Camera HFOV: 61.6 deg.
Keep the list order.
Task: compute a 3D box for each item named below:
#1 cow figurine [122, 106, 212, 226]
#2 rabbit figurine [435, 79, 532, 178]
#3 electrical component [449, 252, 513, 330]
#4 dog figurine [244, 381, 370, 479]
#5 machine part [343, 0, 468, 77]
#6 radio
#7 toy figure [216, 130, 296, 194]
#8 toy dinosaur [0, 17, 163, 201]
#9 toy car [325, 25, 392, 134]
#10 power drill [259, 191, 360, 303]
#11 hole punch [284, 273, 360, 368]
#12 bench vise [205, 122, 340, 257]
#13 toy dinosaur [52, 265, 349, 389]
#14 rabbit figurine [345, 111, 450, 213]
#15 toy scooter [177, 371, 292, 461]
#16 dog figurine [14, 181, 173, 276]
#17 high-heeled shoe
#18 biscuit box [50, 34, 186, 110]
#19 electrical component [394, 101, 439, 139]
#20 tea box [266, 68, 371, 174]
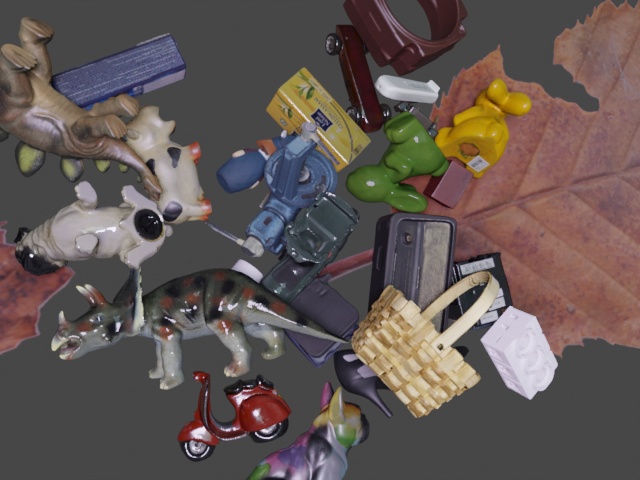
[{"bbox_3d":[-0.254,-0.118,0.861,0.127,0.085,0.194,-13,89,-23],"label":"cow figurine"},{"bbox_3d":[0.310,-0.231,1.006,0.122,0.162,0.173,31,60,1],"label":"rabbit figurine"},{"bbox_3d":[0.292,0.098,1.006,0.115,0.058,0.134,-11,88,-15],"label":"electrical component"},{"bbox_3d":[-0.019,0.340,0.875,0.191,0.108,0.219,14,77,-11],"label":"dog figurine"},{"bbox_3d":[0.160,-0.420,0.979,0.201,0.087,0.201,-34,94,-31],"label":"machine part"},{"bbox_3d":[0.163,0.066,0.963,0.131,0.073,0.229,8,83,-15],"label":"radio"},{"bbox_3d":[-0.103,-0.136,0.915,0.154,0.064,0.058,-35,58,-21],"label":"toy figure"},{"bbox_3d":[-0.424,-0.199,0.753,0.471,0.198,0.105,39,36,-14],"label":"toy dinosaur"},{"bbox_3d":[0.067,-0.291,0.979,0.089,0.053,0.202,-17,89,-32],"label":"toy car"},{"bbox_3d":[-0.002,-0.003,0.853,0.086,0.207,0.232,44,73,1],"label":"power drill"},{"bbox_3d":[-0.002,0.141,0.913,0.142,0.092,0.116,-42,64,-12],"label":"hole punch"},{"bbox_3d":[-0.051,-0.084,0.842,0.129,0.240,0.224,43,60,12],"label":"bench vise"},{"bbox_3d":[-0.173,0.109,0.812,0.405,0.131,0.192,-11,95,-6],"label":"toy dinosaur"},{"bbox_3d":[0.131,-0.124,0.962,0.170,0.121,0.159,-37,112,13],"label":"rabbit figurine"},{"bbox_3d":[-0.142,0.265,0.861,0.184,0.075,0.135,-12,89,-12],"label":"toy scooter"},{"bbox_3d":[-0.340,0.000,0.807,0.172,0.191,0.121,24,57,-42],"label":"dog figurine"},{"bbox_3d":[0.145,0.213,0.964,0.249,0.086,0.145,-24,61,-33],"label":"high-heeled shoe"},{"bbox_3d":[-0.321,-0.261,0.863,0.203,0.059,0.062,-27,94,-17],"label":"biscuit box"},{"bbox_3d":[0.178,-0.217,1.011,0.102,0.045,0.078,32,106,-8],"label":"electrical component"},{"bbox_3d":[-0.005,-0.198,0.926,0.169,0.098,0.068,45,71,-6],"label":"tea box"}]
